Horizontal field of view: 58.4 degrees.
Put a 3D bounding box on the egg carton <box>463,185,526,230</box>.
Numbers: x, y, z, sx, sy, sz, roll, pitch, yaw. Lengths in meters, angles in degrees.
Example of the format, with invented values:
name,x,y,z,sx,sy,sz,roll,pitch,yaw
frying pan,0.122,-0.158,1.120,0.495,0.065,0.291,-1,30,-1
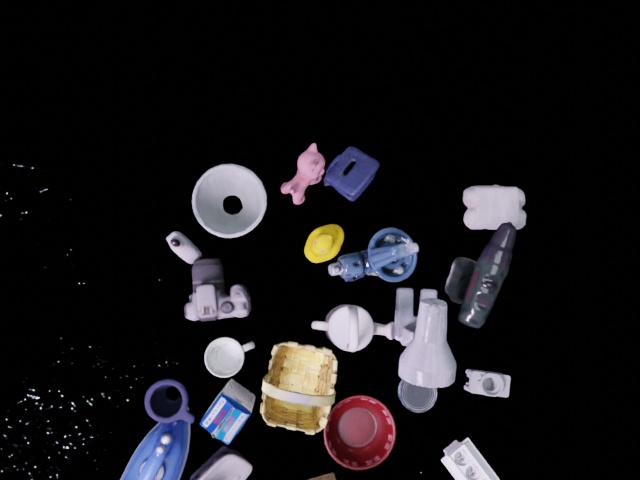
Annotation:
name,x,y,z,sx,sy,sz,roll,pitch,yaw
egg carton,0.411,-0.077,1.353,0.150,0.069,0.107,-1,84,-4

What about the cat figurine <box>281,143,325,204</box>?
name,x,y,z,sx,sy,sz,roll,pitch,yaw
cat figurine,-0.033,-0.152,1.304,0.067,0.117,0.128,36,83,0

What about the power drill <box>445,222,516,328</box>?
name,x,y,z,sx,sy,sz,roll,pitch,yaw
power drill,0.349,0.079,1.263,0.075,0.208,0.230,19,83,-2

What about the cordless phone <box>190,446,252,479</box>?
name,x,y,z,sx,sy,sz,roll,pitch,yaw
cordless phone,-0.218,0.516,1.189,0.094,0.185,0.148,43,83,1

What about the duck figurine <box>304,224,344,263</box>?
name,x,y,z,sx,sy,sz,roll,pitch,yaw
duck figurine,0.012,0.005,1.308,0.104,0.086,0.077,-42,88,-7

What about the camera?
name,x,y,z,sx,sy,sz,roll,pitch,yaw
camera,-0.231,0.109,1.272,0.143,0.100,0.137,-5,85,-5

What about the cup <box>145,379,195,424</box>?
name,x,y,z,sx,sy,sz,roll,pitch,yaw
cup,-0.314,0.351,1.244,0.118,0.095,0.092,37,83,0

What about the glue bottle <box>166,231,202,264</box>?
name,x,y,z,sx,sy,sz,roll,pitch,yaw
glue bottle,-0.302,0.011,1.240,0.037,0.173,0.078,-43,88,-7

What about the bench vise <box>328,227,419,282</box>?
name,x,y,z,sx,sy,sz,roll,pitch,yaw
bench vise,0.131,0.050,1.244,0.207,0.219,0.121,-32,87,-6

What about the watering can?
name,x,y,z,sx,sy,sz,roll,pitch,yaw
watering can,0.073,0.188,1.239,0.173,0.194,0.101,-18,85,-5

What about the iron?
name,x,y,z,sx,sy,sz,roll,pitch,yaw
iron,-0.350,0.479,1.205,0.118,0.141,0.258,24,83,-1

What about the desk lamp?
name,x,y,z,sx,sy,sz,roll,pitch,yaw
desk lamp,0.223,0.204,1.238,0.118,0.213,0.203,2,84,-3

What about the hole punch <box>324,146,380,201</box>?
name,x,y,z,sx,sy,sz,roll,pitch,yaw
hole punch,0.071,-0.156,1.326,0.101,0.091,0.109,38,83,1

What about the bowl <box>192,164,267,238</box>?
name,x,y,z,sx,sy,sz,roll,pitch,yaw
bowl,-0.203,-0.084,1.307,0.167,0.074,0.167,0,84,-4
